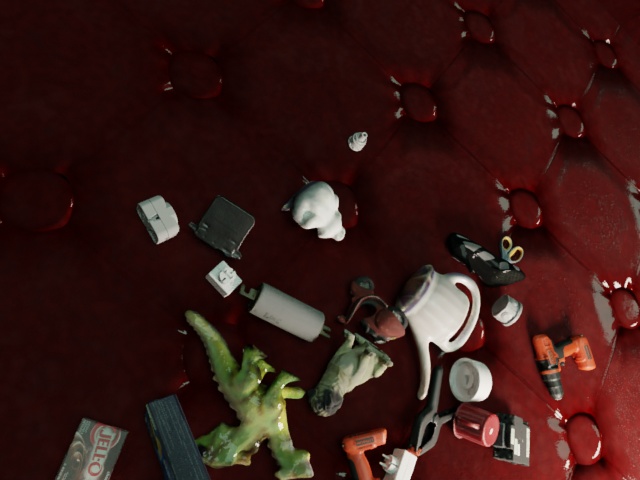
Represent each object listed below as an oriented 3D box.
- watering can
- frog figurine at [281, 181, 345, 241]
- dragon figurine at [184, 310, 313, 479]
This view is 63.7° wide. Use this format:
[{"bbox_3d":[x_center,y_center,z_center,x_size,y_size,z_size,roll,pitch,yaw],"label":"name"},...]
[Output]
[{"bbox_3d":[0.288,0.216,1.343,0.223,0.103,0.352,40,70,-7],"label":"watering can"},{"bbox_3d":[0.004,-0.065,1.297,0.160,0.120,0.139,46,40,8],"label":"frog figurine"},{"bbox_3d":[-0.174,0.354,1.079,0.410,0.120,0.246,34,69,-1],"label":"dragon figurine"}]
